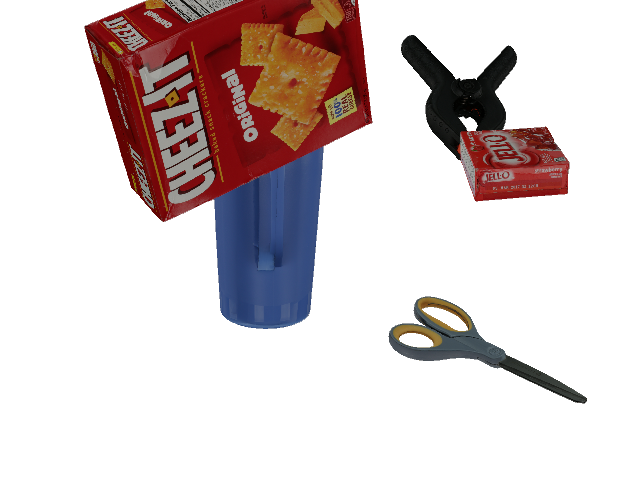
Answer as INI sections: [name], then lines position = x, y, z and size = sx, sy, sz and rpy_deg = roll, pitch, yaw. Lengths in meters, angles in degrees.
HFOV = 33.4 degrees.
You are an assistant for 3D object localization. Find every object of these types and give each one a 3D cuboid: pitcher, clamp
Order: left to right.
[pitcher]
position = -0.062, -0.023, 1.231
size = 0.145, 0.243, 0.148
rpy_deg = 14, 19, 39
[clamp]
position = 0.133, -0.147, 1.065
size = 0.120, 0.039, 0.171
rpy_deg = 8, 46, 6

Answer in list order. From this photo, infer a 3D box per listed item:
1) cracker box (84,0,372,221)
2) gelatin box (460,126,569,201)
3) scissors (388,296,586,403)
[cracker box]
position = -0.066, -0.133, 0.878
size = 0.213, 0.164, 0.072
rpy_deg = -28, 45, -20
[gelatin box]
position = 0.154, -0.063, 0.854
size = 0.073, 0.030, 0.089
rpy_deg = -3, 25, 1
[scissors]
position = 0.143, 0.112, 1.000
size = 0.096, 0.016, 0.202
rpy_deg = -21, 38, -26
